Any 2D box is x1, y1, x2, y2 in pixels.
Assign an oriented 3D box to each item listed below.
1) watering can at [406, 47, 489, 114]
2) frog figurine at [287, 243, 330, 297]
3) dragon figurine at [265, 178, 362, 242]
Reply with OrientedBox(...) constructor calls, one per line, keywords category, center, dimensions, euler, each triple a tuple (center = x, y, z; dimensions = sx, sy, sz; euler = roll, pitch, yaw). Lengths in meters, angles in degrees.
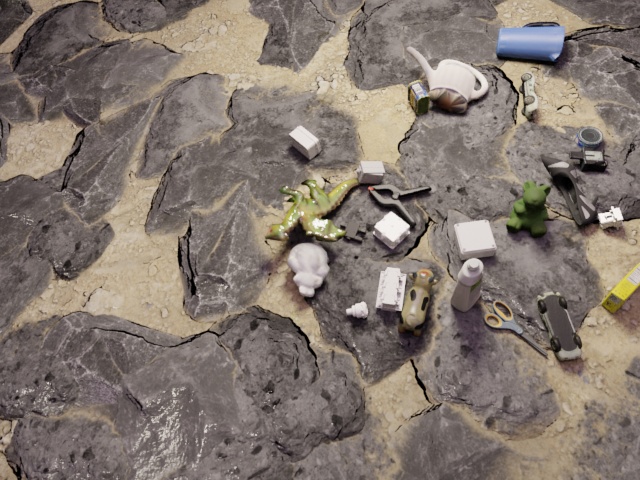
OrientedBox(category="watering can", center=(0.469, -0.611, 1.970), dimensions=(0.348, 0.102, 0.229), euler=(22, 63, 4))
OrientedBox(category="frog figurine", center=(-0.042, 0.092, 1.623), dimensions=(0.137, 0.120, 0.163), euler=(22, 51, -1))
OrientedBox(category="dragon figurine", center=(0.005, -0.086, 1.715), dimensions=(0.412, 0.119, 0.247), euler=(-15, 59, -17))
